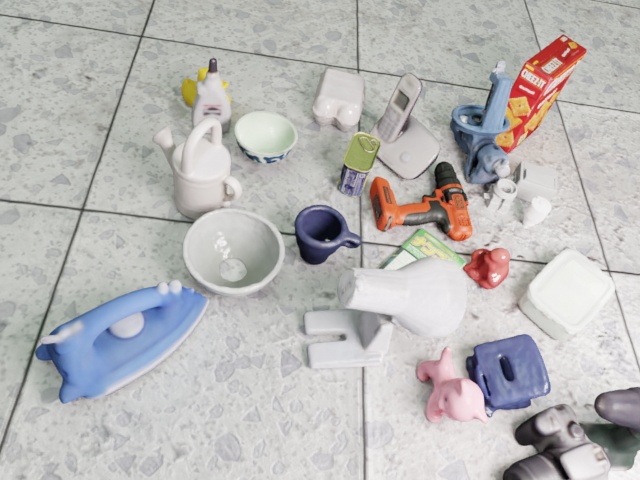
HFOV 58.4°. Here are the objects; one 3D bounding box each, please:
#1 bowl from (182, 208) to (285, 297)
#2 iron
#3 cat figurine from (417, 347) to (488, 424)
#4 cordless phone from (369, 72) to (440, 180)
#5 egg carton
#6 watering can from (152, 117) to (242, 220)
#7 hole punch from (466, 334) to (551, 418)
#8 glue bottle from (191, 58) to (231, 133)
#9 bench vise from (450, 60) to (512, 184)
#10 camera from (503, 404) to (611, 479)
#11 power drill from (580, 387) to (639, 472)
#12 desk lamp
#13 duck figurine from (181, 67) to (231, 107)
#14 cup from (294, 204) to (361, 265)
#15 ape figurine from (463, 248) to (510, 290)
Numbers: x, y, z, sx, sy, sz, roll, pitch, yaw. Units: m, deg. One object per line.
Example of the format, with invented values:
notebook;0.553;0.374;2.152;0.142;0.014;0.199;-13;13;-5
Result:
bowl;-0.144;0.032;0.955;0.167;0.075;0.167;6;55;-8
iron;-0.274;0.117;0.828;0.259;0.141;0.118;-30;66;-28
cat figurine;0.203;0.224;0.865;0.067;0.118;0.127;-2;56;-13
cordless phone;0.179;-0.224;1.133;0.094;0.185;0.147;-34;68;-29
egg carton;0.042;-0.305;1.233;0.107;0.069;0.150;13;54;-3
watering can;-0.211;-0.132;0.982;0.173;0.194;0.101;14;54;-2
hole punch;0.296;0.213;0.908;0.101;0.091;0.108;-2;56;-13
glue bottle;-0.207;-0.277;1.098;0.078;0.173;0.037;-7;57;-16
bench vise;0.352;-0.232;1.153;0.122;0.220;0.207;-20;61;-23
camera;0.335;0.324;0.833;0.137;0.101;0.143;-11;58;-18
power drill;0.456;0.272;0.828;0.230;0.208;0.075;2;55;-10
desk lamp;0.091;0.110;0.863;0.203;0.213;0.118;-2;56;-12
duck figurine;-0.233;-0.316;1.174;0.104;0.086;0.077;19;54;2
cup;0.009;0.004;0.994;0.117;0.095;0.092;18;54;1
ape figurine;0.310;0.044;1.030;0.076;0.092;0.078;8;54;-5
